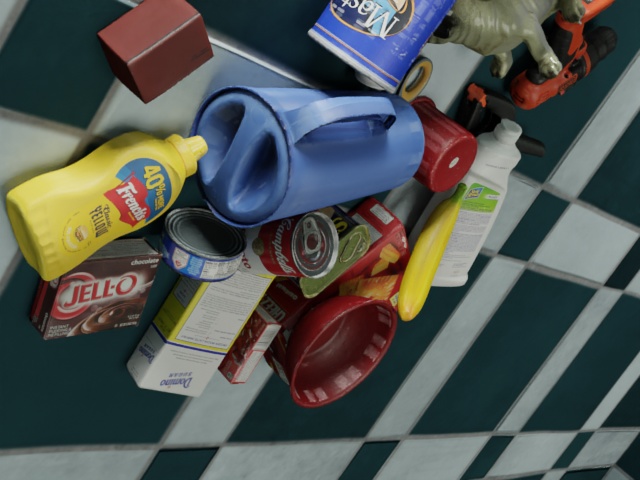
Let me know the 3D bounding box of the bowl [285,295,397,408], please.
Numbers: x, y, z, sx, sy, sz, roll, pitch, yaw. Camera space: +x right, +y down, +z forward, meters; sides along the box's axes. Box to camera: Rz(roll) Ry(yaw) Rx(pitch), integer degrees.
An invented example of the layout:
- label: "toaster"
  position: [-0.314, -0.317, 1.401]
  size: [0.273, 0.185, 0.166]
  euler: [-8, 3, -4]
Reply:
- label: "bowl"
  position: [0.014, 0.120, 1.257]
  size: [0.161, 0.055, 0.162]
  euler: [-30, 144, -25]

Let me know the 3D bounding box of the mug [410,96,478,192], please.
- label: "mug"
  position: [0.138, -0.109, 1.270]
  size: [0.117, 0.082, 0.093]
  euler: [3, 122, -52]

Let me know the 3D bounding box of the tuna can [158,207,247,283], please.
- label: "tuna can"
  position: [-0.119, 0.005, 1.075]
  size: [0.085, 0.086, 0.034]
  euler: [-12, 135, -44]

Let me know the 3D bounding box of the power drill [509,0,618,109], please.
- label: "power drill"
  position: [0.328, -0.261, 1.333]
  size: [0.184, 0.057, 0.188]
  euler: [-36, 158, -23]

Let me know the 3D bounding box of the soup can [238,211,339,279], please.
- label: "soup can"
  position: [-0.040, 0.004, 1.107]
  size: [0.068, 0.102, 0.068]
  euler: [-1, 92, -46]

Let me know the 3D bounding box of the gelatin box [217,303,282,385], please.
- label: "gelatin box"
  position: [-0.095, 0.110, 1.231]
  size: [0.030, 0.073, 0.089]
  euler: [10, 117, -53]

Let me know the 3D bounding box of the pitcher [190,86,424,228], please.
- label: "pitcher"
  position: [0.004, -0.096, 1.071]
  size: [0.242, 0.149, 0.145]
  euler: [-13, 122, -48]

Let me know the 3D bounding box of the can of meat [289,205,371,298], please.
- label: "can of meat"
  position: [-0.008, 0.001, 1.209]
  size: [0.102, 0.084, 0.057]
  euler: [-40, 148, -13]

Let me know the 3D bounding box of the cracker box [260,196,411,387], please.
- label: "cracker box"
  position: [0.019, 0.072, 1.330]
  size: [0.213, 0.072, 0.164]
  euler: [-39, 146, -15]

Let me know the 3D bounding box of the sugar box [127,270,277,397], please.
- label: "sugar box"
  position: [-0.132, 0.089, 1.182]
  size: [0.093, 0.048, 0.176]
  euler: [20, 111, -45]

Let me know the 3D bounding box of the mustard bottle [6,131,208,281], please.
- label: "mustard bottle"
  position: [-0.184, -0.045, 0.967]
  size: [0.191, 0.058, 0.096]
  euler: [-32, 141, -25]

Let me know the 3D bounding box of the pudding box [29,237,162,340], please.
- label: "pudding box"
  position: [-0.219, 0.046, 1.041]
  size: [0.113, 0.039, 0.090]
  euler: [-8, 130, -46]

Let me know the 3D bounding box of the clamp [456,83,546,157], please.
- label: "clamp"
  position: [0.211, -0.121, 1.390]
  size: [0.164, 0.036, 0.209]
  euler: [-40, 145, -1]

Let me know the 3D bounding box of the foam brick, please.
- label: "foam brick"
  position: [-0.138, -0.164, 0.901]
  size: [0.078, 0.051, 0.053]
  euler: [-38, 148, -16]

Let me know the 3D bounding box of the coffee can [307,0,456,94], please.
- label: "coffee can"
  position: [0.069, -0.228, 1.035]
  size: [0.140, 0.103, 0.102]
  euler: [-55, 148, 10]

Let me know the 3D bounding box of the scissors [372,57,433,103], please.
- label: "scissors"
  position: [0.073, -0.135, 1.225]
  size: [0.096, 0.016, 0.202]
  euler: [-14, 135, -42]

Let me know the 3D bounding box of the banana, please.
- label: "banana"
  position: [0.129, 0.021, 1.302]
  size: [0.070, 0.037, 0.197]
  euler: [92, 20, -64]

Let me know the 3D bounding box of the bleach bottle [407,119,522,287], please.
- label: "bleach bottle"
  position: [0.195, -0.049, 1.381]
  size: [0.102, 0.068, 0.251]
  euler: [3, 132, -30]
